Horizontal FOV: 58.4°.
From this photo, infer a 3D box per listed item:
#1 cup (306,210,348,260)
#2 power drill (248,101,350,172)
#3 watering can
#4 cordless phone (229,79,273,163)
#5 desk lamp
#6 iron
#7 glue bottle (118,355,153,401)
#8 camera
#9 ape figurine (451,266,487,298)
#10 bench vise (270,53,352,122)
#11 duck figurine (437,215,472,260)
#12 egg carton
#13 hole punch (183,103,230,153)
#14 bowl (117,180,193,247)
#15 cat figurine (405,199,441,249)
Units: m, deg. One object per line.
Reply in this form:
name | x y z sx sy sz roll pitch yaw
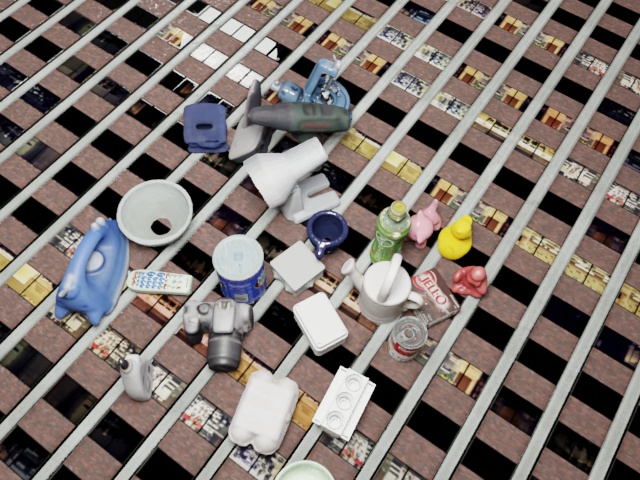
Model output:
cup | 0.012 0.005 1.275 0.091 0.095 0.118 14 63 5
power drill | -0.047 -0.243 1.336 0.229 0.208 0.075 -9 63 -7
watering can | 0.128 0.094 1.178 0.173 0.194 0.101 3 63 -1
cordless phone | -0.169 -0.280 1.363 0.094 0.185 0.147 8 63 2
desk lamp | -0.060 -0.133 1.275 0.203 0.213 0.117 -25 66 -14
iron | -0.479 0.040 1.208 0.118 0.141 0.258 9 63 3
glue bottle | -0.354 0.252 1.087 0.037 0.173 0.078 0 63 -2
camera | -0.210 0.193 1.164 0.143 0.101 0.137 1 63 -2
ape figurine | 0.335 0.085 1.249 0.076 0.092 0.077 -32 68 -17
bench vise | -0.019 -0.358 1.390 0.207 0.220 0.121 0 63 -2
duck figurine | 0.313 -0.011 1.301 0.077 0.086 0.105 30 65 13
egg carton | -0.107 0.334 1.114 0.107 0.069 0.150 17 63 6
hole punch | -0.279 -0.274 1.408 0.108 0.091 0.101 -2 63 -4
bowl | -0.366 -0.049 1.297 0.167 0.075 0.167 1 63 -2
cat figurine | 0.232 -0.039 1.294 0.067 0.118 0.128 32 66 14
